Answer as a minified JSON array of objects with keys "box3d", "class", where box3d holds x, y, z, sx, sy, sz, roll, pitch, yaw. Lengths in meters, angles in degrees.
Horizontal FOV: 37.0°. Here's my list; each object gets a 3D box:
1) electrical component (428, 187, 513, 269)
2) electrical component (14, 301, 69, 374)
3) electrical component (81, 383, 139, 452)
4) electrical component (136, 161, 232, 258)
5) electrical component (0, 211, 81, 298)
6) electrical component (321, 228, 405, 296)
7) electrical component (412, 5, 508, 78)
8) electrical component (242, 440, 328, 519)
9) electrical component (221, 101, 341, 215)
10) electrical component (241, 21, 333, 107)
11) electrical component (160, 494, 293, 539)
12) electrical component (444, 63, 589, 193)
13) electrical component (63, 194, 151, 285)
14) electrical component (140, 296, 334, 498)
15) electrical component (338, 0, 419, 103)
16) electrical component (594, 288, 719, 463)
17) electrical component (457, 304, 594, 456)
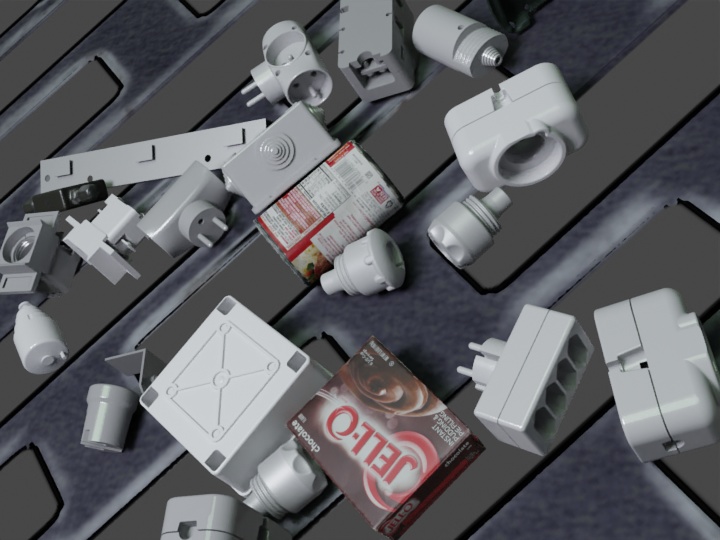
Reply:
[{"box3d":[0.084,-0.034,0.789,0.062,0.043,0.043,-42,49,-2],"class":"electrical component"},{"box3d":[-0.284,0.056,0.943,0.040,0.040,0.078,-39,50,2],"class":"electrical component"},{"box3d":[-0.201,0.118,0.857,0.040,0.040,0.046,-5,63,28],"class":"electrical component"},{"box3d":[-0.141,-0.044,0.924,0.077,0.044,0.079,-49,49,-6],"class":"electrical component"},{"box3d":[-0.290,-0.010,0.974,0.042,0.064,0.081,-3,61,30],"class":"electrical component"},{"box3d":[0.000,0.000,0.815,0.062,0.048,0.048,-24,51,24],"class":"electrical component"},{"box3d":[0.086,-0.185,0.885,0.043,0.043,0.081,-49,49,-6],"class":"electrical component"},{"box3d":[-0.057,0.152,0.749,0.062,0.043,0.043,-40,49,2],"class":"electrical component"},{"box3d":[-0.066,-0.094,0.881,0.100,0.048,0.099,-39,8,2],"class":"electrical component"},{"box3d":[-0.072,-0.175,0.969,0.079,0.044,0.077,-32,50,8],"class":"electrical component"},{"box3d":[-0.088,0.192,0.707,0.054,0.095,0.059,-10,56,25],"class":"electrical component"},{"box3d":[0.118,-0.102,0.806,0.095,0.053,0.059,-26,51,13],"class":"electrical component"},{"box3d":[-0.222,-0.030,0.963,0.081,0.042,0.063,32,78,39],"class":"electrical component"},{"box3d":[-0.089,0.092,0.798,0.109,0.056,0.108,33,80,40],"class":"electrical component"},{"box3d":[0.017,-0.194,0.923,0.050,0.055,0.089,-13,55,22],"class":"electrical component"},{"box3d":[0.187,0.063,0.660,0.059,0.053,0.095,-20,53,18],"class":"electrical component"},{"box3d":[0.100,0.067,0.711,0.076,0.047,0.083,15,69,37],"class":"electrical component"}]
